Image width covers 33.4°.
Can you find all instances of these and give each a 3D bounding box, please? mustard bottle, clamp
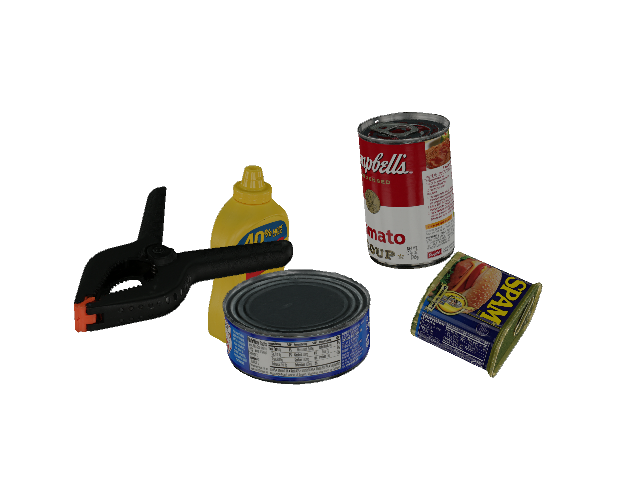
[{"bbox_3d":[-0.076,0.011,1.149,0.096,0.192,0.058,-20,33,-41],"label":"mustard bottle"},{"bbox_3d":[-0.150,0.017,0.958,0.165,0.036,0.209,27,39,31],"label":"clamp"}]

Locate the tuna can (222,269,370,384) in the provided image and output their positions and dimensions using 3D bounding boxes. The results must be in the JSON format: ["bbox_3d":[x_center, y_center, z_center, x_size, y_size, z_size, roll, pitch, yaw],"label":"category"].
[{"bbox_3d":[-0.013,0.049,0.621,0.086,0.034,0.086,-2,23,1],"label":"tuna can"}]

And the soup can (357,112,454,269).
[{"bbox_3d":[0.065,-0.038,0.799,0.068,0.102,0.068,-5,23,2],"label":"soup can"}]

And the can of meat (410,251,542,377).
[{"bbox_3d":[0.141,0.063,0.967,0.084,0.057,0.102,24,42,20],"label":"can of meat"}]
